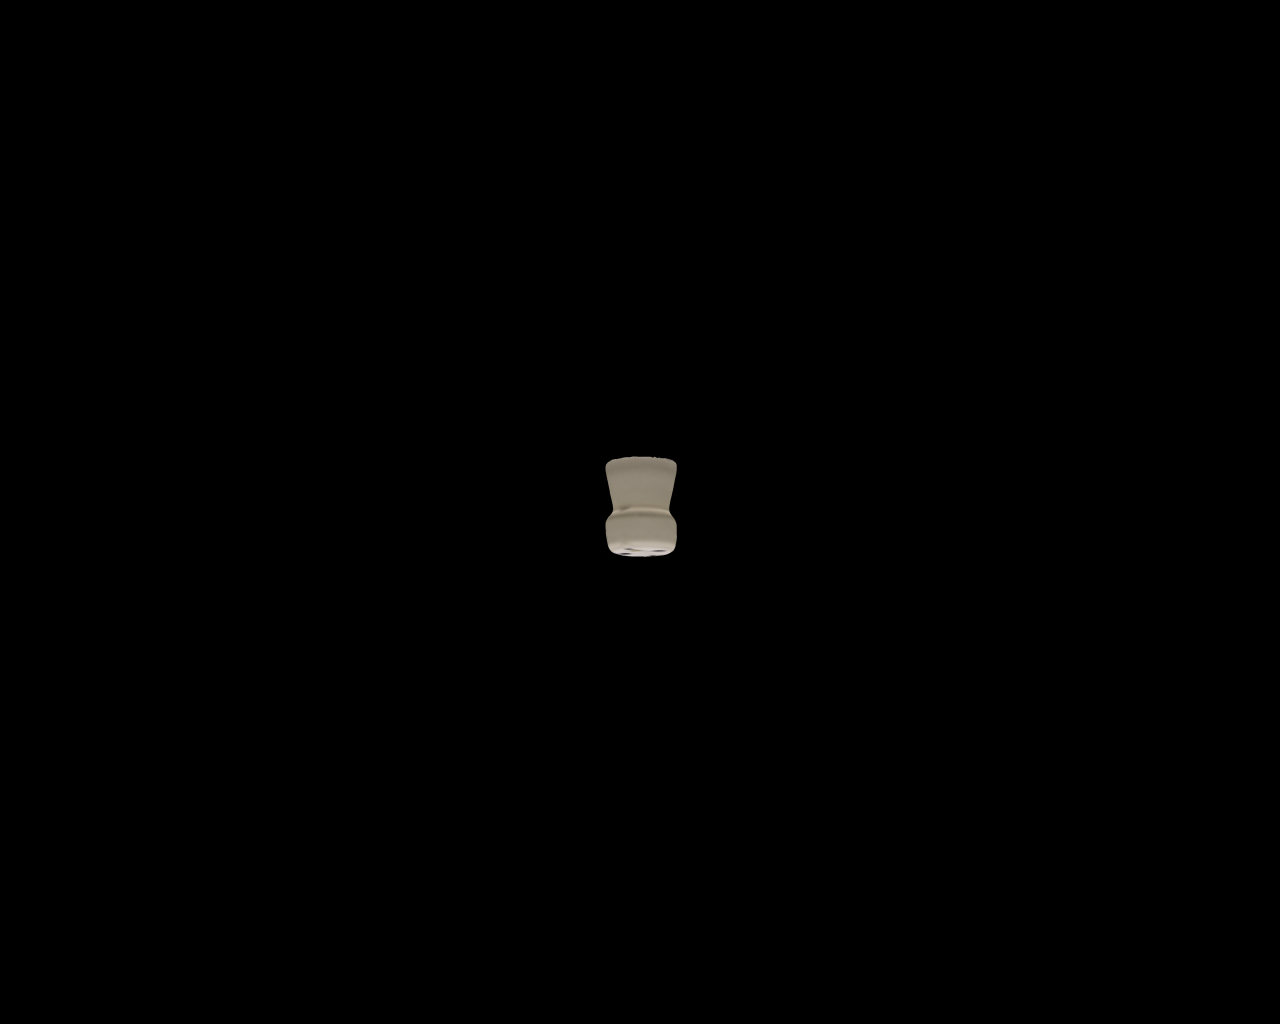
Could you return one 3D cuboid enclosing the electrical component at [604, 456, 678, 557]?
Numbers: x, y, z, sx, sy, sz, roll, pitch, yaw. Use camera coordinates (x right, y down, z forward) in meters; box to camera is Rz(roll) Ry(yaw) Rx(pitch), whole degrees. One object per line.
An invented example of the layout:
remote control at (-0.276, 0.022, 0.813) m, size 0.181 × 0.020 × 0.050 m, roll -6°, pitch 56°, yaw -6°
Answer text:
electrical component at (0.001, -0.003, 0.650) m, size 0.045 × 0.055 × 0.045 m, roll 0°, pitch -10°, yaw 0°
